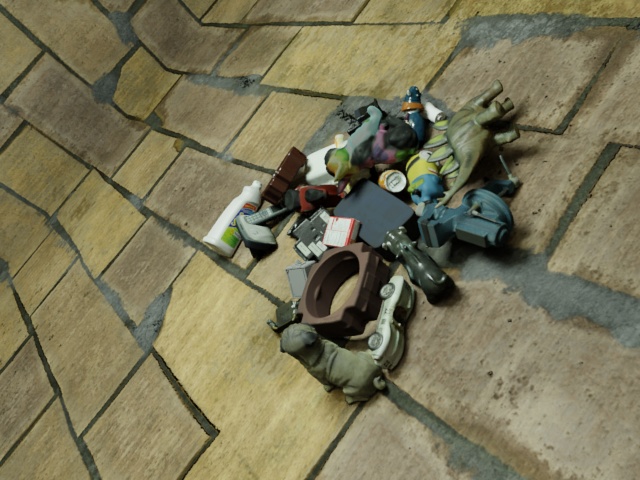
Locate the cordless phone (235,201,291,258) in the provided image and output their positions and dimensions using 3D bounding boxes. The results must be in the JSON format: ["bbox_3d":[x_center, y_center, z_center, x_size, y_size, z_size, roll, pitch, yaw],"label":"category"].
[{"bbox_3d":[-0.145,-0.043,1.565,0.184,0.088,0.147,-27,40,-6],"label":"cordless phone"}]

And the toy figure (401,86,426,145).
[{"bbox_3d":[0.246,-0.327,1.417,0.058,0.064,0.154,-8,83,30],"label":"toy figure"}]

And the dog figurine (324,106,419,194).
[{"bbox_3d":[0.119,-0.205,1.338,0.192,0.108,0.219,32,81,18],"label":"dog figurine"}]

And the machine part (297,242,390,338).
[{"bbox_3d":[0.054,0.116,1.220,0.202,0.087,0.201,-15,49,46],"label":"machine part"}]

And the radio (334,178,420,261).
[{"bbox_3d":[0.140,-0.053,1.320,0.131,0.073,0.230,-48,39,0],"label":"radio"}]

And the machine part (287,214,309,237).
[{"bbox_3d":[-0.042,-0.040,1.479,0.084,0.039,0.139,-52,21,-23],"label":"machine part"}]

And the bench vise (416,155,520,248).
[{"bbox_3d":[0.328,-0.065,1.140,0.240,0.128,0.224,-39,26,-23],"label":"bench vise"}]

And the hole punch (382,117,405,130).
[{"bbox_3d":[0.176,-0.284,1.479,0.142,0.092,0.116,-7,20,41],"label":"hole punch"}]

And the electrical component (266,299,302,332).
[{"bbox_3d":[-0.083,0.188,1.337,0.102,0.045,0.078,-27,45,21],"label":"electrical component"}]

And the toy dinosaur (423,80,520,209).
[{"bbox_3d":[0.337,-0.226,1.205,0.198,0.105,0.471,-30,20,34],"label":"toy dinosaur"}]

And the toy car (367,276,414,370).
[{"bbox_3d":[0.152,0.171,1.123,0.056,0.073,0.202,-7,54,38],"label":"toy car"}]

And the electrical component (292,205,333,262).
[{"bbox_3d":[-0.003,-0.004,1.372,0.134,0.058,0.115,-42,75,1],"label":"electrical component"}]

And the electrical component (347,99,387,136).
[{"bbox_3d":[0.134,-0.346,1.564,0.119,0.074,0.048,-31,43,22],"label":"electrical component"}]

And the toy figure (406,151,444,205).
[{"bbox_3d":[0.250,-0.137,1.287,0.089,0.082,0.180,-18,50,27],"label":"toy figure"}]

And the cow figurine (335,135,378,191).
[{"bbox_3d":[0.098,-0.216,1.447,0.098,0.068,0.167,-15,74,-5],"label":"cow figurine"}]

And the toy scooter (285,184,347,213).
[{"bbox_3d":[-0.006,-0.117,1.480,0.184,0.135,0.075,-5,93,60],"label":"toy scooter"}]

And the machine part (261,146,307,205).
[{"bbox_3d":[-0.106,-0.184,1.569,0.179,0.056,0.179,-54,10,14],"label":"machine part"}]

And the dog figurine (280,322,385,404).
[{"bbox_3d":[0.026,0.243,1.086,0.172,0.190,0.121,-5,55,36],"label":"dog figurine"}]

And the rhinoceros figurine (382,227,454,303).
[{"bbox_3d":[0.203,0.050,1.151,0.073,0.112,0.190,-43,48,7],"label":"rhinoceros figurine"}]
